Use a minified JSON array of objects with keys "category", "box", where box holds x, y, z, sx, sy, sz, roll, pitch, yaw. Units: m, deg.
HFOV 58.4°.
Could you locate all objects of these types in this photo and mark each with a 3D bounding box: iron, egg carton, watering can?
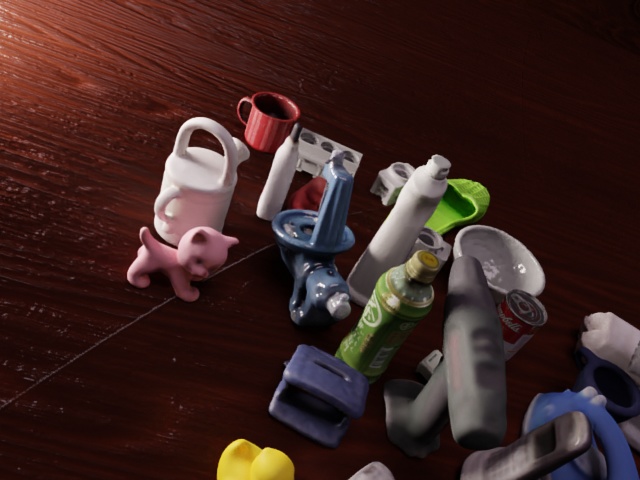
[{"category":"iron","box":[0.337,0.274,0.724,0.119,0.141,0.258,18,41,-9]},{"category":"egg carton","box":[0.502,0.190,0.955,0.150,0.069,0.107,33,41,9]},{"category":"watering can","box":[-0.167,-0.091,0.812,0.101,0.194,0.173,20,40,-7]}]

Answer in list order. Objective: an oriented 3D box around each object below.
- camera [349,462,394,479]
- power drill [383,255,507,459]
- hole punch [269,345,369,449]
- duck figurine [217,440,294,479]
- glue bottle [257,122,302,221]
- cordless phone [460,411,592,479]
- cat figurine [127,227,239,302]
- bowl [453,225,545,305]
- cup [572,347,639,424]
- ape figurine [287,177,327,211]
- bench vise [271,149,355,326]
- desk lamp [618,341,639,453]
[{"category":"camera","box":[0.051,0.314,0.566,0.137,0.100,0.143,-20,58,-40]},{"category":"power drill","box":[0.153,0.160,0.698,0.076,0.208,0.229,14,42,-14]},{"category":"hole punch","box":[0.003,0.176,0.695,0.108,0.091,0.101,28,40,2]},{"category":"duck figurine","box":[-0.058,0.246,0.593,0.078,0.086,0.104,-21,58,-41]},{"category":"glue bottle","box":[-0.059,-0.114,0.908,0.037,0.173,0.078,16,41,-11]},{"category":"cordless phone","box":[0.232,0.278,0.632,0.094,0.185,0.147,22,40,-4]},{"category":"cat figurine","box":[-0.177,0.016,0.751,0.128,0.117,0.067,16,41,-11]},{"category":"bowl","box":[0.295,0.056,0.987,0.168,0.074,0.167,15,41,-13]},{"category":"cup","box":[0.396,0.226,0.842,0.092,0.095,0.117,-1,47,-28]},{"category":"ape figurine","box":[-0.014,-0.064,0.941,0.078,0.092,0.076,-7,50,-33]},{"category":"bench vise","box":[0.017,0.001,0.789,0.122,0.219,0.207,-14,54,-37]},{"category":"desk lamp","box":[0.522,0.214,0.829,0.203,0.213,0.118,40,42,16]}]
